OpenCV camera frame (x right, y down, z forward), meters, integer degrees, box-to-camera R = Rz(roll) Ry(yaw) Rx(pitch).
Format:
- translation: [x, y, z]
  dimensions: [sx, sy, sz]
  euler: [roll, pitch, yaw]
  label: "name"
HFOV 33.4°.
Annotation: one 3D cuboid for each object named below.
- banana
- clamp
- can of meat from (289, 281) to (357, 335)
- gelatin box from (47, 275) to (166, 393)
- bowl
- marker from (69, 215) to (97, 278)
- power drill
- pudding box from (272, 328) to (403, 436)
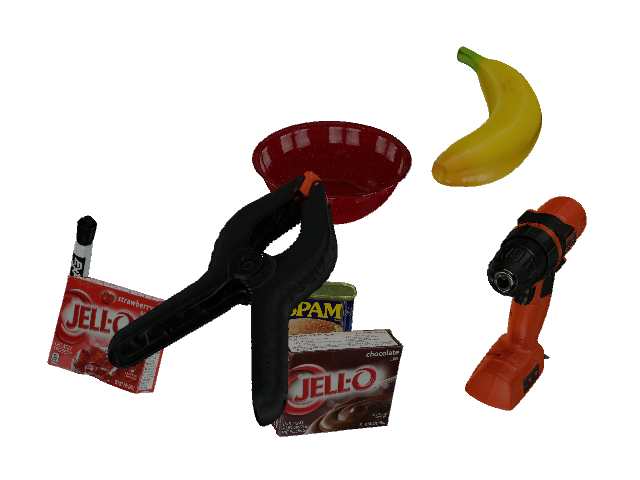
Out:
- translation: [0.121, -0.082, 0.752]
  dimensions: [0.069, 0.037, 0.197]
  euler: [9, 32, 7]
  label: "banana"
- translation: [-0.034, 0.032, 0.641]
  dimensions: [0.120, 0.171, 0.039]
  euler: [28, -24, 26]
  label: "clamp"
- translation: [-0.011, 0.095, 1.270]
  dimensions: [0.102, 0.084, 0.057]
  euler: [4, 14, -4]
  label: "can of meat"
- translation: [-0.165, 0.072, 0.834]
  dimensions: [0.089, 0.073, 0.030]
  euler: [15, 1, 23]
  label: "gelatin box"
- translation: [0.011, -0.063, 1.092]
  dimensions: [0.162, 0.055, 0.162]
  euler: [1, 33, -1]
  label: "bowl"
- translation: [-0.236, 0.025, 1.050]
  dimensions: [0.020, 0.121, 0.020]
  euler: [12, 36, -9]
  label: "marker"
- translation: [0.189, 0.064, 1.005]
  dimensions: [0.057, 0.188, 0.184]
  euler: [24, 31, 23]
  label: "power drill"
- translation: [0.013, 0.129, 0.980]
  dimensions: [0.113, 0.090, 0.039]
  euler: [-3, 29, -23]
  label: "pudding box"
